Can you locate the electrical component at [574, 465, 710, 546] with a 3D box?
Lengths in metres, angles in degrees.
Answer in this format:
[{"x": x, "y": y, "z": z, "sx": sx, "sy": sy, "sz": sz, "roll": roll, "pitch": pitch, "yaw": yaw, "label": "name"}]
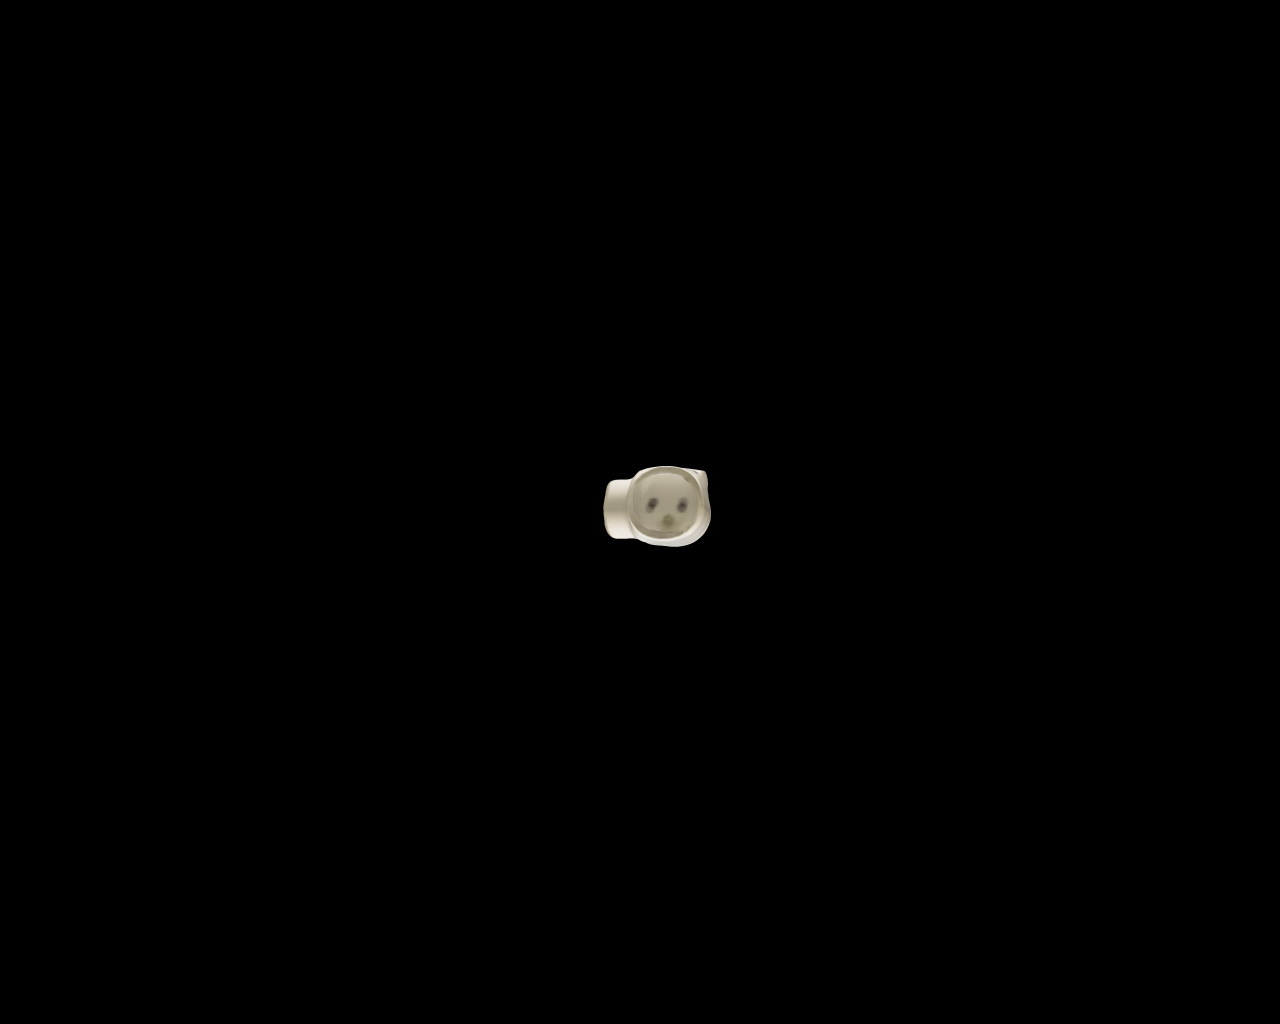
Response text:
[{"x": 0.001, "y": -0.003, "z": 0.650, "sx": 0.079, "sy": 0.043, "sz": 0.077, "roll": -1, "pitch": -4, "yaw": 7, "label": "electrical component"}]
